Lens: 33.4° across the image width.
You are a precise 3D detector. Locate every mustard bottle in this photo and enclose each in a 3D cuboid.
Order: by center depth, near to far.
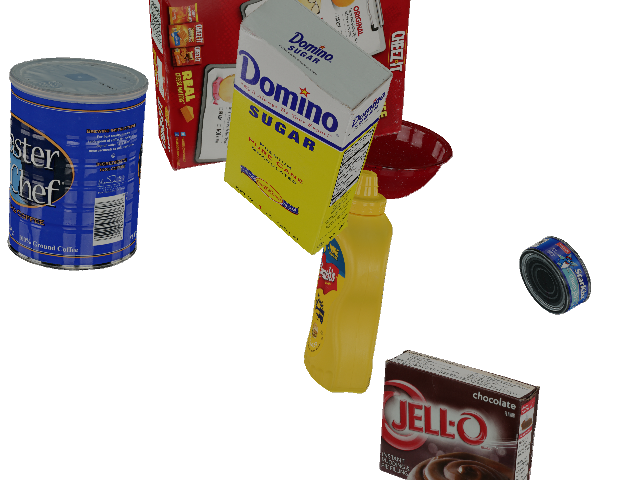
[{"bbox_3d":[0.027,0.032,0.946,0.058,0.192,0.096,4,18,-13],"label":"mustard bottle"}]

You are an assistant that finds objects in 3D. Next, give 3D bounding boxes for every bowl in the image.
[{"bbox_3d":[0.065,-0.091,1.212,0.162,0.055,0.162,7,27,-4],"label":"bowl"}]

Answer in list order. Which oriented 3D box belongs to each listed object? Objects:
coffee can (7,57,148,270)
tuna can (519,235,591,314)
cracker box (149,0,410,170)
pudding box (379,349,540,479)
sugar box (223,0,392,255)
[{"bbox_3d":[-0.190,-0.061,0.831,0.103,0.140,0.103,7,23,-3],"label":"coffee can"},{"bbox_3d":[0.266,0.040,1.216,0.033,0.086,0.086,-27,10,-20],"label":"tuna can"},{"bbox_3d":[-0.036,-0.160,0.916,0.213,0.164,0.072,-12,39,-16],"label":"cracker box"},{"bbox_3d":[0.100,0.138,0.782,0.114,0.090,0.039,11,19,31],"label":"pudding box"},{"bbox_3d":[-0.015,-0.071,0.703,0.093,0.048,0.176,39,-25,15],"label":"sugar box"}]
